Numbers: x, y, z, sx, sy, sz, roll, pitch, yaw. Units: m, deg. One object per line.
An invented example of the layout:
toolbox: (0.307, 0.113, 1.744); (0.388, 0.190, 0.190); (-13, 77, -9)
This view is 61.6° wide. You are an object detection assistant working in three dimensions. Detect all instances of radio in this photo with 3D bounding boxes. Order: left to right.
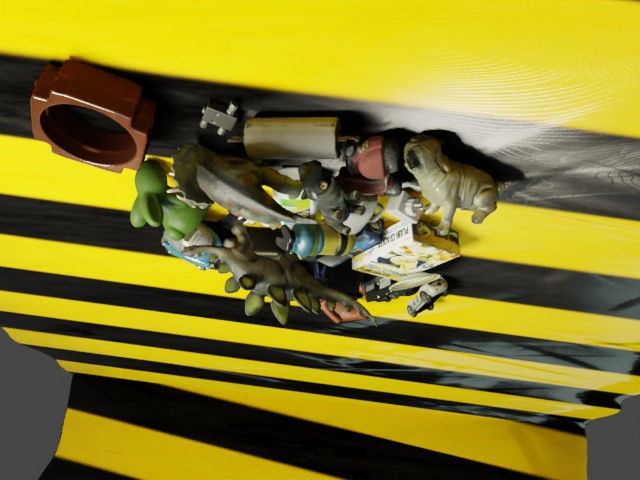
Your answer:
radio: (-0.191, 0.027, 1.394); (0.230, 0.073, 0.131); (3, 151, 8)

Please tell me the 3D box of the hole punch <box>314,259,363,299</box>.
hole punch: (0.044, 0.098, 1.435); (0.142, 0.116, 0.092); (22, 156, -24)

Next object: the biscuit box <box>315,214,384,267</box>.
biscuit box: (0.070, 0.001, 1.297); (0.059, 0.063, 0.203); (24, 146, -27)

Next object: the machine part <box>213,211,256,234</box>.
machine part: (-0.201, -0.053, 1.292); (0.084, 0.039, 0.139); (23, 147, -35)

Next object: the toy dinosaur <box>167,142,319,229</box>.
toy dinosaur: (-0.161, -0.101, 0.979); (0.192, 0.131, 0.405); (10, -176, -28)

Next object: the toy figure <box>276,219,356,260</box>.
toy figure: (-0.004, -0.001, 1.182); (0.180, 0.089, 0.082); (-6, 158, -37)

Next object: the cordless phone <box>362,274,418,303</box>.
cordless phone: (0.224, 0.129, 1.497); (0.184, 0.089, 0.146); (13, 151, -34)

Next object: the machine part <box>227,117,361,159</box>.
machine part: (-0.048, -0.184, 0.975); (0.243, 0.079, 0.079); (1, 151, 10)

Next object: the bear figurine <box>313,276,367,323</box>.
bear figurine: (0.032, 0.154, 1.535); (0.132, 0.120, 0.195); (-25, 133, 39)

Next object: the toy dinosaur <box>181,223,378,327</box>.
toy dinosaur: (-0.085, 0.090, 1.231); (0.471, 0.199, 0.105); (13, 139, -11)

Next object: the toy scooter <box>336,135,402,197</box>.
toy scooter: (0.088, -0.136, 1.036); (0.135, 0.075, 0.183); (3, 156, 12)

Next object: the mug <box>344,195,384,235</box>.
mug: (0.089, -0.068, 1.154); (0.109, 0.081, 0.107); (13, 145, -18)

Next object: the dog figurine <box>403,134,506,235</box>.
dog figurine: (0.253, -0.127, 1.003); (0.172, 0.121, 0.190); (-28, 128, -7)

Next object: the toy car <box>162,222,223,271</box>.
toy car: (-0.311, -0.002, 1.287); (0.162, 0.109, 0.102); (33, 166, 16)

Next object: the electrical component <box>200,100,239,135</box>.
electrical component: (-0.184, -0.228, 0.984); (0.063, 0.021, 0.094); (19, 150, -19)

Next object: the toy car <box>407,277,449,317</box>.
toy car: (0.303, 0.165, 1.531); (0.073, 0.056, 0.201); (-18, 158, -19)

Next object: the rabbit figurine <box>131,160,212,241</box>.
rabbit figurine: (-0.346, -0.088, 1.172); (0.121, 0.159, 0.170); (-5, 135, 41)

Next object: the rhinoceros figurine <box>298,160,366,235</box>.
rhinoceros figurine: (0.017, -0.085, 1.033); (0.112, 0.073, 0.190); (33, 171, 32)

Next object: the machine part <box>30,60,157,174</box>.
machine part: (-0.412, -0.220, 0.988); (0.201, 0.087, 0.201); (16, 151, -18)
